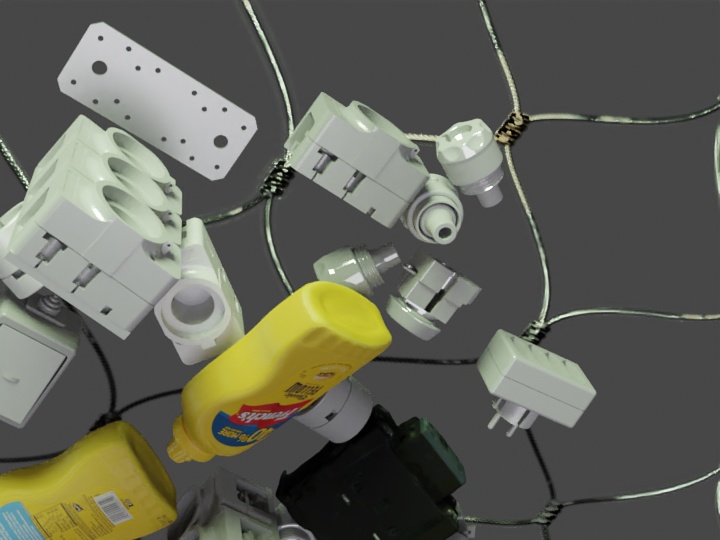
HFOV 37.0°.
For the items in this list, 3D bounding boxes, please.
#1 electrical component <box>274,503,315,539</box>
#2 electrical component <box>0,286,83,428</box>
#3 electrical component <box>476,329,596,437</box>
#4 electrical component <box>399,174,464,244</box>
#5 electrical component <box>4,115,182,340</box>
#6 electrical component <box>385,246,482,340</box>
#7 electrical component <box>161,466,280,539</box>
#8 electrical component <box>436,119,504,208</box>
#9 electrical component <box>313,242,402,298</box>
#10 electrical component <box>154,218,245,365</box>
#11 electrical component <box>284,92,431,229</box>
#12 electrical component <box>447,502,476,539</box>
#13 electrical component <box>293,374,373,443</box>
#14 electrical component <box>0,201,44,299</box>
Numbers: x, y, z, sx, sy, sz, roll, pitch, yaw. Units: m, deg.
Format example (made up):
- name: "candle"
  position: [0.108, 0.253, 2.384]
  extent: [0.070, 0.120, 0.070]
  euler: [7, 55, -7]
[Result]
- name: "electrical component"
  position: [-0.059, 0.228, 0.896]
  extent: [0.043, 0.062, 0.043]
  euler: [-4, 116, -8]
- name: "electrical component"
  position: [-0.247, 0.059, 0.783]
  extent: [0.062, 0.061, 0.096]
  euler: [32, 107, -22]
- name: "electrical component"
  position: [0.133, 0.103, 0.876]
  extent: [0.083, 0.047, 0.075]
  euler: [25, 109, -20]
- name: "electrical component"
  position: [0.055, -0.039, 0.786]
  extent: [0.048, 0.062, 0.048]
  euler: [-4, 116, -8]
- name: "electrical component"
  position: [-0.165, -0.036, 0.700]
  extent: [0.089, 0.150, 0.061]
  euler: [39, 105, -23]
- name: "electrical component"
  position: [0.052, 0.020, 0.824]
  extent: [0.066, 0.048, 0.055]
  euler: [33, 99, -22]
- name: "electrical component"
  position: [-0.112, 0.237, 0.842]
  extent: [0.062, 0.150, 0.089]
  euler: [31, 107, -23]
- name: "electrical component"
  position: [0.084, -0.075, 0.784]
  extent: [0.043, 0.043, 0.062]
  euler: [-28, 118, 5]
- name: "electrical component"
  position: [0.000, 0.000, 0.806]
  extent: [0.062, 0.043, 0.043]
  euler: [-27, 117, 2]
- name: "electrical component"
  position: [-0.123, 0.018, 0.787]
  extent: [0.050, 0.055, 0.089]
  euler: [-21, 117, 1]
- name: "electrical component"
  position: [0.000, -0.081, 0.763]
  extent: [0.089, 0.050, 0.055]
  euler: [31, 107, -22]
- name: "electrical component"
  position: [0.069, 0.233, 0.924]
  extent: [0.066, 0.055, 0.048]
  euler: [-2, 116, -9]
- name: "electrical component"
  position: [-0.023, 0.103, 0.847]
  extent: [0.055, 0.055, 0.047]
  euler: [-43, 118, 12]
- name: "electrical component"
  position: [-0.235, -0.015, 0.753]
  extent: [0.055, 0.055, 0.047]
  euler: [-37, 112, 9]
